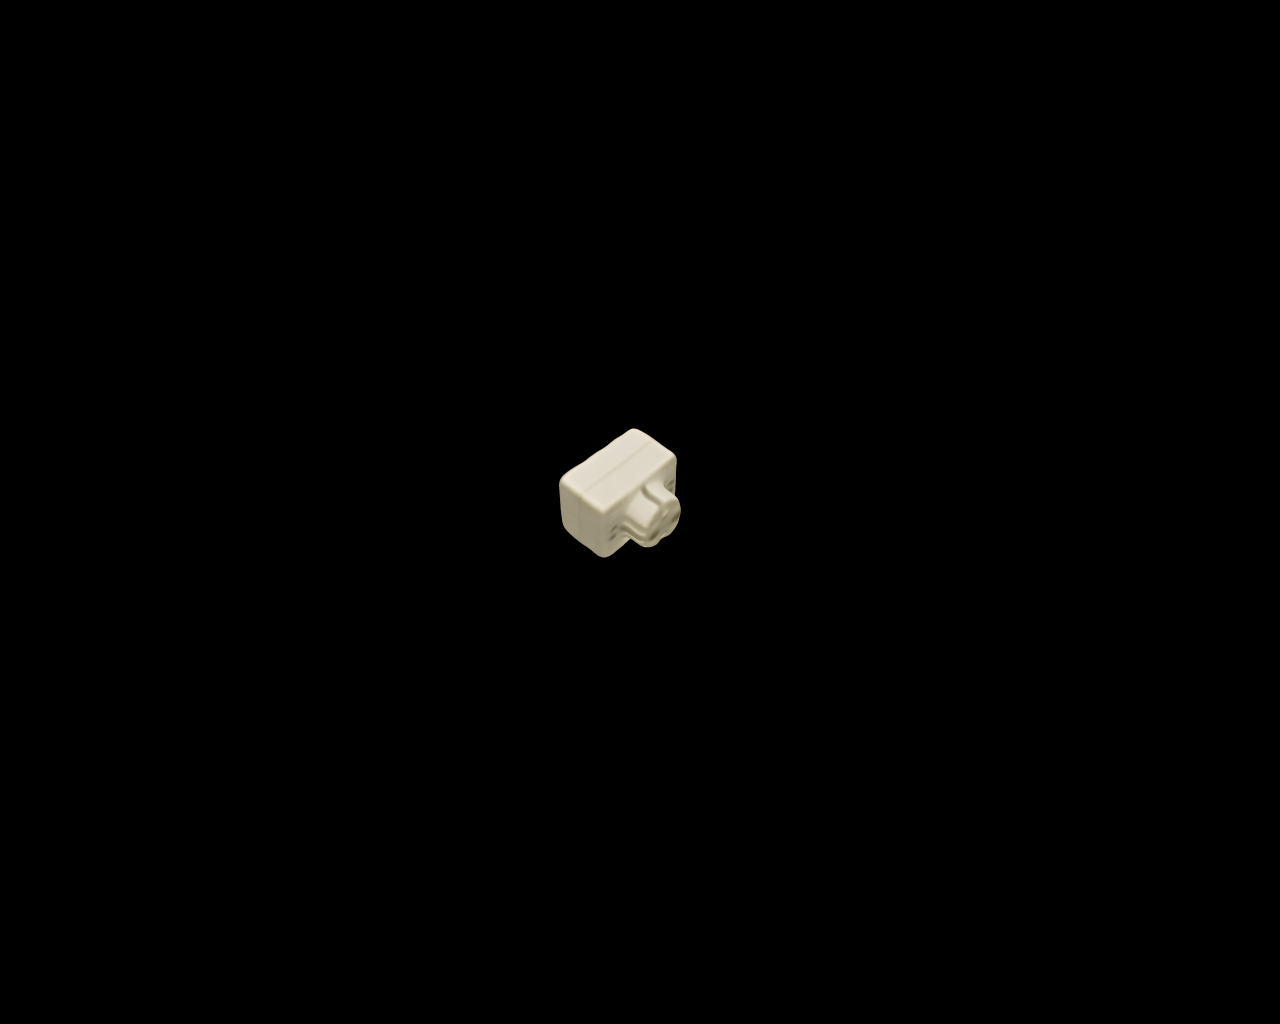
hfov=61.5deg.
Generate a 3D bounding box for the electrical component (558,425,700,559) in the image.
[{"bbox_3d":[0.001,-0.003,0.650,0.077,0.047,0.066,36,58,27],"label":"electrical component"}]
